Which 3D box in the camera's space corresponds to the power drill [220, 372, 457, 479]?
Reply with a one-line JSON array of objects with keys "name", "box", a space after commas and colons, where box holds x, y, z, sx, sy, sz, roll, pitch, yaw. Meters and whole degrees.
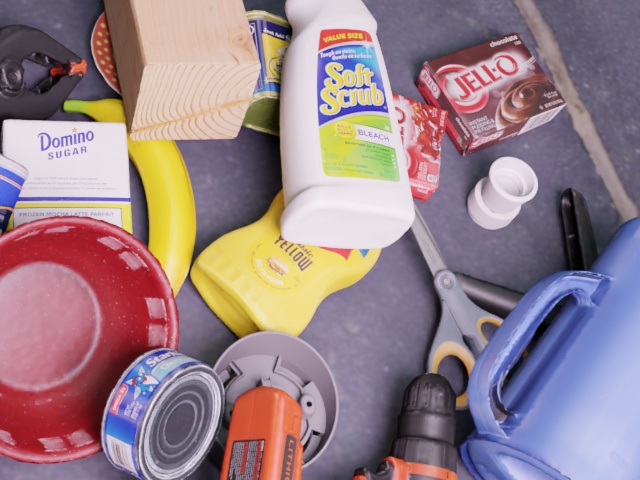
[{"name": "power drill", "box": [0.023, 0.161, 0.732, 0.187, 0.057, 0.184, 25, 61, -34]}]

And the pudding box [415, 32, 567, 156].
[{"name": "pudding box", "box": [0.158, -0.137, 0.994, 0.113, 0.039, 0.090, -21, 70, -27]}]

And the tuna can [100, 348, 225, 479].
[{"name": "tuna can", "box": [-0.101, 0.116, 0.700, 0.034, 0.086, 0.086, 17, 51, 32]}]

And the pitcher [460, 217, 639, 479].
[{"name": "pitcher", "box": [0.215, 0.093, 0.801, 0.145, 0.149, 0.242, 29, 66, 20]}]

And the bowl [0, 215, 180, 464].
[{"name": "bowl", "box": [-0.176, 0.061, 0.702, 0.161, 0.055, 0.162, -5, 99, -33]}]

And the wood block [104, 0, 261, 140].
[{"name": "wood block", "box": [-0.121, -0.189, 0.868, 0.090, 0.090, 0.206, -3, 57, -21]}]

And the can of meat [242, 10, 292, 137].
[{"name": "can of meat", "box": [-0.030, -0.137, 0.910, 0.101, 0.058, 0.084, 12, 59, -37]}]

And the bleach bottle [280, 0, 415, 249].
[{"name": "bleach bottle", "box": [0.007, -0.118, 0.847, 0.102, 0.068, 0.251, 5, 60, -25]}]

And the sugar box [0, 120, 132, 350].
[{"name": "sugar box", "box": [-0.187, 0.000, 0.789, 0.093, 0.048, 0.176, 0, 70, -19]}]

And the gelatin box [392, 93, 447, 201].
[{"name": "gelatin box", "box": [0.070, -0.085, 0.942, 0.073, 0.030, 0.089, 17, 58, -9]}]

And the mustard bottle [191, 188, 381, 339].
[{"name": "mustard bottle", "box": [-0.005, 0.001, 0.854, 0.096, 0.058, 0.191, 45, 58, 7]}]

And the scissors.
[{"name": "scissors", "box": [0.092, 0.052, 0.864, 0.096, 0.016, 0.202, -37, 82, -15]}]

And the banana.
[{"name": "banana", "box": [-0.137, -0.043, 0.852, 0.069, 0.037, 0.198, -29, 69, 1]}]

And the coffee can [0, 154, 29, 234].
[{"name": "coffee can", "box": [-0.268, 0.001, 0.714, 0.102, 0.103, 0.140, 19, 82, -7]}]

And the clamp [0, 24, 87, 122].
[{"name": "clamp", "box": [-0.251, -0.114, 0.822, 0.171, 0.039, 0.120, -8, 104, -52]}]

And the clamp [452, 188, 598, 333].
[{"name": "clamp", "box": [0.229, 0.060, 0.909, 0.210, 0.036, 0.164, 45, 64, 10]}]
